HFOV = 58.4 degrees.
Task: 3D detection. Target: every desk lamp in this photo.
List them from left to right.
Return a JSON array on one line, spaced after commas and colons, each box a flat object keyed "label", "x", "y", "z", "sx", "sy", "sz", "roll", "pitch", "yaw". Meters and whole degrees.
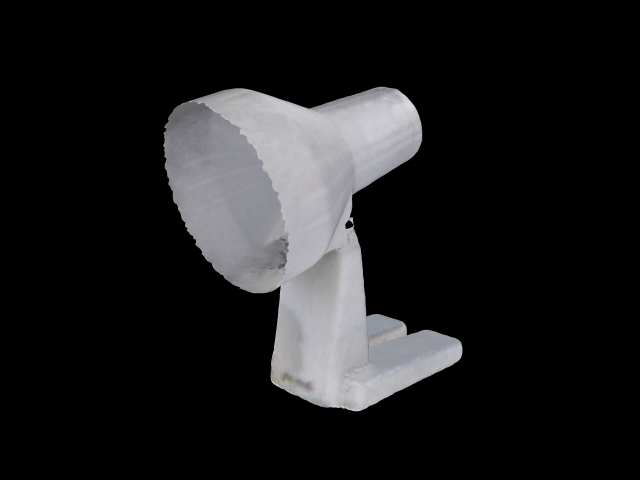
[{"label": "desk lamp", "x": 0.004, "y": 0.001, "z": 0.400, "sx": 0.204, "sy": 0.213, "sz": 0.117, "roll": -11, "pitch": 16, "yaw": -41}]
